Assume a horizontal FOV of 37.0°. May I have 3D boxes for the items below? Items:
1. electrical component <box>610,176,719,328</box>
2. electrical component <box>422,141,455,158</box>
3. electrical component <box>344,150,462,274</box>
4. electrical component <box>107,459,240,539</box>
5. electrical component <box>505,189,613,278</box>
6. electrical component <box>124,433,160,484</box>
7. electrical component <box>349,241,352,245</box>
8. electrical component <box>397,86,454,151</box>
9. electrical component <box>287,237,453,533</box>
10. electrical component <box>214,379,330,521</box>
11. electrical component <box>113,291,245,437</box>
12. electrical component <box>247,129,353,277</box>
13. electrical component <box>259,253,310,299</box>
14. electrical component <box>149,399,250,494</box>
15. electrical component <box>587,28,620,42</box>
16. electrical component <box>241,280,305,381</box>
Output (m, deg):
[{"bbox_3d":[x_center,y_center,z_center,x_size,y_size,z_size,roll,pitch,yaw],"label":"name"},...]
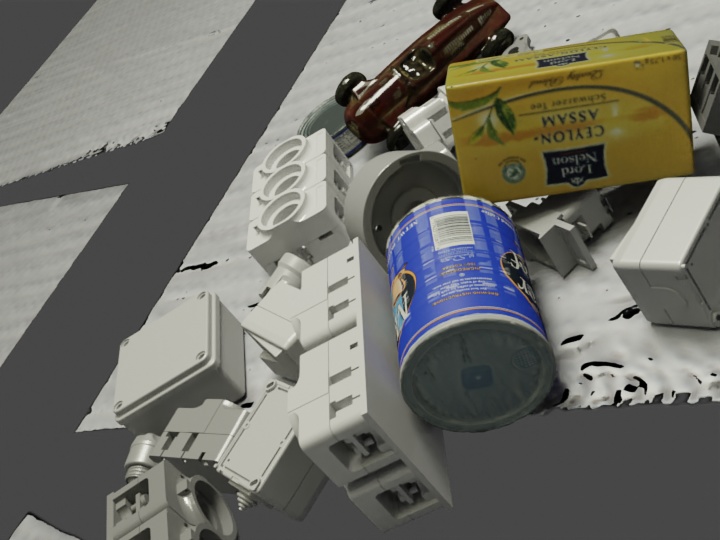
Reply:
[{"bbox_3d":[0.215,-0.017,0.709,0.061,0.061,0.096,3,50,48],"label":"electrical component"},{"bbox_3d":[0.064,-0.082,0.958,0.047,0.055,0.055,-36,31,-2],"label":"electrical component"},{"bbox_3d":[0.038,-0.048,0.895,0.108,0.108,0.060,-45,26,-10],"label":"electrical component"},{"bbox_3d":[-0.121,0.213,0.735,0.062,0.089,0.150,-34,31,8],"label":"electrical component"},{"bbox_3d":[0.153,-0.036,0.817,0.064,0.042,0.081,-43,32,-9],"label":"electrical component"},{"bbox_3d":[-0.183,0.171,0.909,0.035,0.035,0.061,-18,40,31],"label":"electrical component"},{"bbox_3d":[0.000,0.000,0.932,0.044,0.044,0.065,-18,32,31],"label":"electrical component"},{"bbox_3d":[0.075,-0.137,1.010,0.057,0.058,0.078,-35,10,1],"label":"electrical component"},{"bbox_3d":[0.004,0.079,0.762,0.060,0.105,0.186,-28,33,18],"label":"electrical component"},{"bbox_3d":[-0.056,0.140,0.796,0.062,0.061,0.096,14,67,53],"label":"electrical component"},{"bbox_3d":[-0.162,0.089,0.970,0.109,0.056,0.108,-31,32,13],"label":"electrical component"},{"bbox_3d":[-0.059,-0.066,1.057,0.089,0.061,0.150,-28,33,18],"label":"electrical component"},{"bbox_3d":[-0.066,0.014,0.984,0.046,0.040,0.040,-54,34,-14],"label":"electrical component"},{"bbox_3d":[-0.114,0.141,0.860,0.089,0.050,0.055,-5,45,42],"label":"electrical component"},{"bbox_3d":[0.185,-0.128,0.850,0.100,0.099,0.048,-29,20,16],"label":"electrical component"},{"bbox_3d":[-0.046,0.058,0.884,0.061,0.061,0.096,-48,32,-15],"label":"electrical component"}]
